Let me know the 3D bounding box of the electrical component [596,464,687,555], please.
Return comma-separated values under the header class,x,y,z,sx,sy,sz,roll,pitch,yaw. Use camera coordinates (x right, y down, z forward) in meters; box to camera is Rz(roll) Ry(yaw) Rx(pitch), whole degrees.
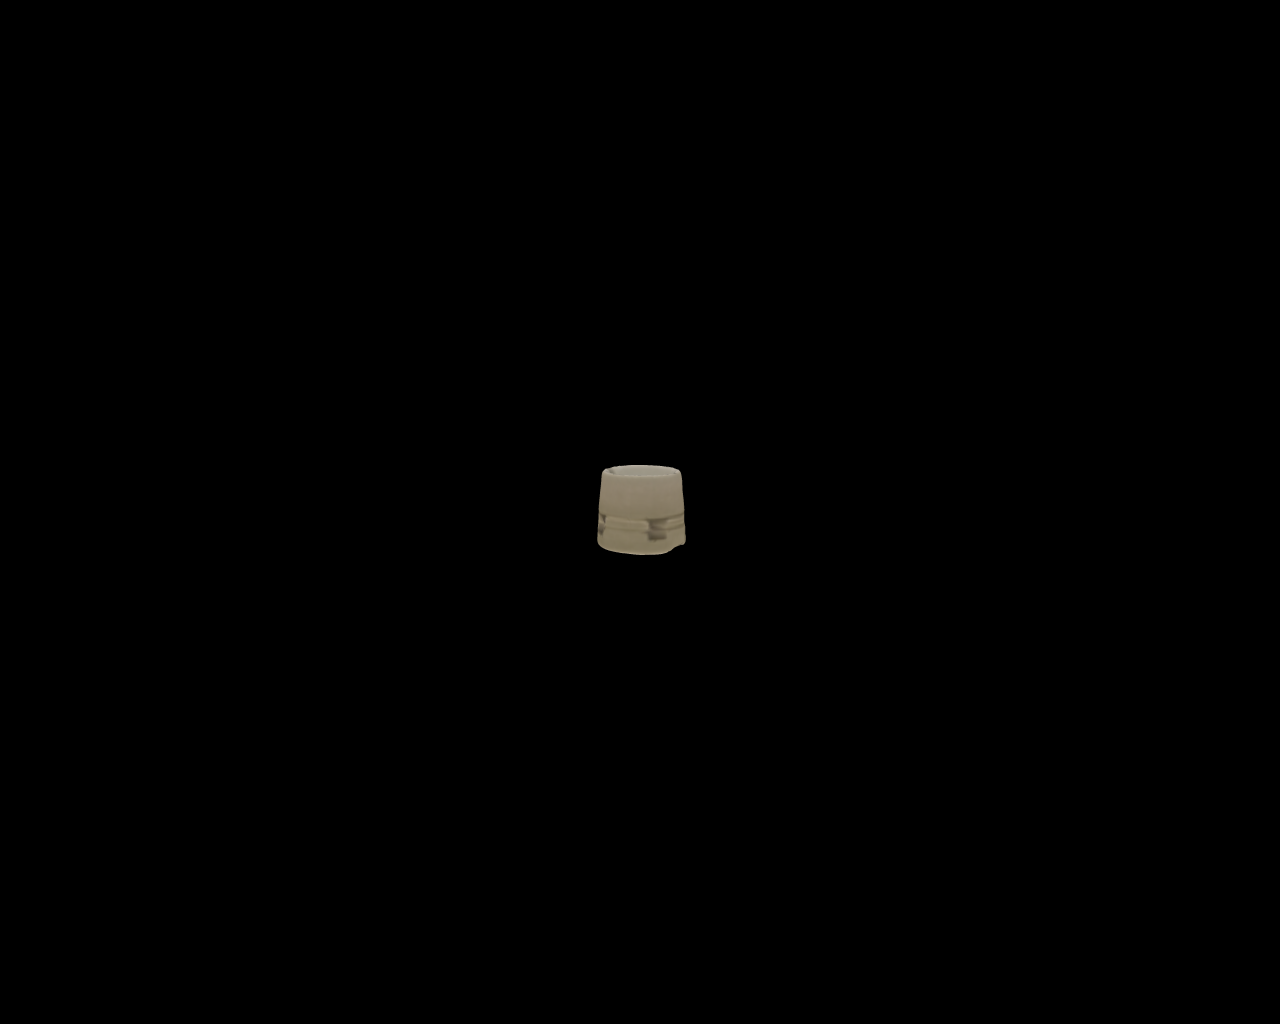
class,x,y,z,sx,sy,sz,roll,pitch,yaw
electrical component,0.001,-0.003,0.650,0.055,0.047,0.055,0,10,0
